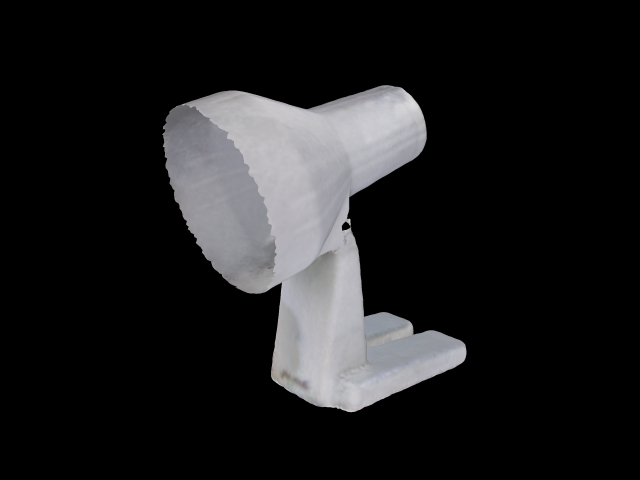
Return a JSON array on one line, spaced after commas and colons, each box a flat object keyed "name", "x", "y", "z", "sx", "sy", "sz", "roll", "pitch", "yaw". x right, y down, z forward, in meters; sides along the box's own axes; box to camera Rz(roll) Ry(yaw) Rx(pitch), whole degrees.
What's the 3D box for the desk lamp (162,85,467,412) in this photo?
[{"name": "desk lamp", "x": 0.004, "y": 0.001, "z": 0.400, "sx": 0.204, "sy": 0.213, "sz": 0.117, "roll": -11, "pitch": 17, "yaw": -37}]
